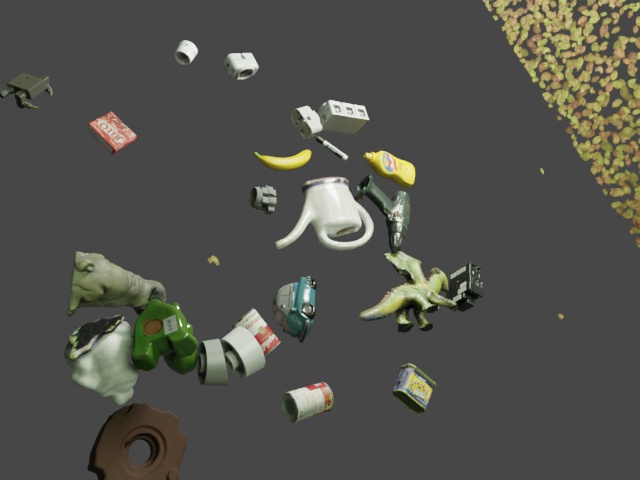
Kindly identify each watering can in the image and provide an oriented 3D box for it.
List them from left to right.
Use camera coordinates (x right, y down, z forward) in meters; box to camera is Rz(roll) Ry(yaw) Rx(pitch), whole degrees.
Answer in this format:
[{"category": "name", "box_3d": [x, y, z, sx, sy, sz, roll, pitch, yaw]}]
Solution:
[{"category": "watering can", "box_3d": [0.004, -0.073, 1.451, 0.348, 0.102, 0.228, -3, 65, -36]}]

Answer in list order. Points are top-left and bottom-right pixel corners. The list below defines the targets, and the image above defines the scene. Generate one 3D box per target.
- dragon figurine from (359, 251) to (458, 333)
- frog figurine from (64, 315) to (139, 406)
[{"category": "dragon figurine", "box_3d": [0.251, 0.137, 1.521, 0.409, 0.120, 0.248, 8, 43, -33]}, {"category": "frog figurine", "box_3d": [-0.413, 0.236, 1.007, 0.140, 0.122, 0.156, -58, 138, -49]}]
